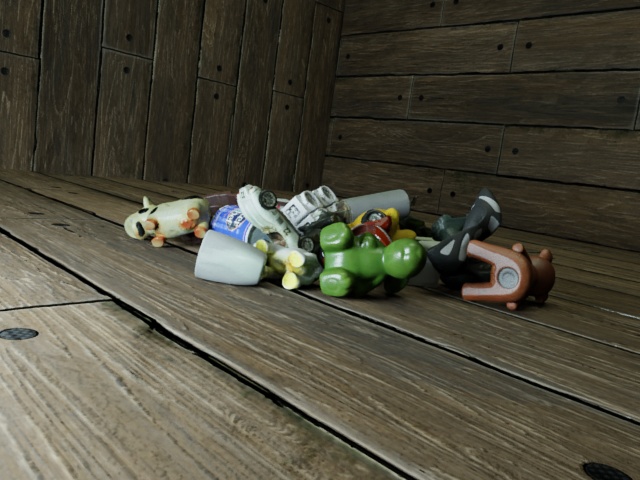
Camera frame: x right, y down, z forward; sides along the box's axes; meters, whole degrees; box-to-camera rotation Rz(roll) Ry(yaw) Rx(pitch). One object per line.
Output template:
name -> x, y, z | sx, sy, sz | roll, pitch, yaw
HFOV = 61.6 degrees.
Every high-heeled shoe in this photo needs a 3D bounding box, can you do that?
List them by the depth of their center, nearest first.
high-heeled shoe -> 0.280, -0.029, 1.072 | 0.145, 0.249, 0.086 | 27, -35, -19

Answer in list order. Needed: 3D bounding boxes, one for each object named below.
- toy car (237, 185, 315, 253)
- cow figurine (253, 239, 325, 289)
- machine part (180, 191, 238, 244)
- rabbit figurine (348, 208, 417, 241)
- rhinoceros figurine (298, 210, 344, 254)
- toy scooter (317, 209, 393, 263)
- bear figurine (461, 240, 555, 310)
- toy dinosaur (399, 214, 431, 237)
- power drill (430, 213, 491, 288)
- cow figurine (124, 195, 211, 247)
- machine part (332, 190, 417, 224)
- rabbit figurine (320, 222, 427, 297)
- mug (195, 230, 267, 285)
toy car -> -0.082, -0.022, 1.015 | 0.201, 0.056, 0.073 | 50, -29, -18
cow figurine -> -0.074, 0.036, 0.962 | 0.168, 0.068, 0.098 | 16, 8, 34
machine part -> -0.251, -0.053, 1.252 | 0.179, 0.055, 0.179 | -8, 30, 5
rabbit figurine -> 0.126, 0.010, 1.158 | 0.162, 0.121, 0.173 | -32, 15, 29
rhinoceros figurine -> -0.002, -0.003, 1.158 | 0.112, 0.073, 0.190 | -19, 19, 34
toy scooter -> 0.092, 0.024, 1.039 | 0.184, 0.075, 0.135 | -38, 56, -19
bear figurine -> 0.367, 0.063, 1.021 | 0.132, 0.120, 0.196 | 8, 5, 34
toy dinosaur -> 0.228, -0.038, 1.525 | 0.471, 0.105, 0.199 | 15, 4, -37
power drill -> 0.347, 0.033, 1.171 | 0.232, 0.085, 0.207 | -3, 46, -19
cow figurine -> -0.325, -0.047, 1.141 | 0.195, 0.085, 0.127 | -12, 31, 11
machine part -> 0.130, -0.073, 1.301 | 0.243, 0.079, 0.079 | -12, 16, -25
rabbit figurine -> 0.102, 0.045, 0.912 | 0.170, 0.121, 0.159 | -5, -20, 24
mug -> -0.143, 0.035, 0.898 | 0.107, 0.080, 0.109 | 17, 9, -1
